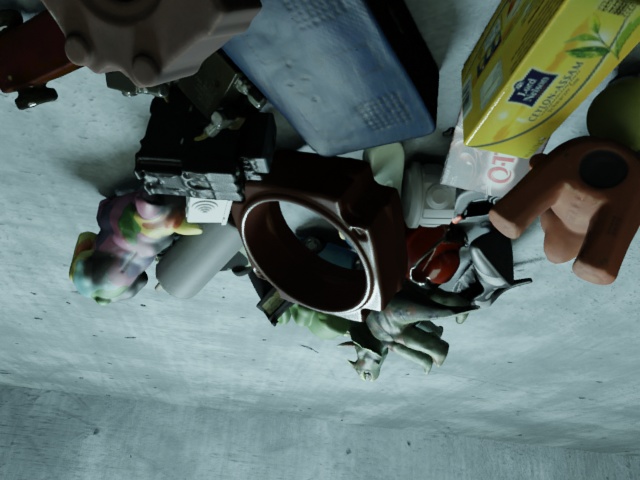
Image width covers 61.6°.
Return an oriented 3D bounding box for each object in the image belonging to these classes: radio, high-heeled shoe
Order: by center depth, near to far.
[{"bbox_3d":[0.005,-0.169,0.461,0.131,0.073,0.229,-10,147,30],"label":"radio"},{"bbox_3d":[0.231,0.052,0.828,0.145,0.086,0.248,-15,152,33],"label":"high-heeled shoe"}]

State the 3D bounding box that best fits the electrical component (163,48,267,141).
[{"bbox_3d":[-0.106,-0.144,0.509,0.102,0.045,0.078,53,129,4],"label":"electrical component"}]

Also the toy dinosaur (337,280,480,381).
[{"bbox_3d":[0.136,0.134,0.934,0.192,0.131,0.404,23,151,7],"label":"toy dinosaur"}]

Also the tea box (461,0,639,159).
[{"bbox_3d":[0.178,-0.154,0.429,0.068,0.098,0.169,10,154,-8],"label":"tea box"}]

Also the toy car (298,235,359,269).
[{"bbox_3d":[0.019,0.064,0.835,0.162,0.103,0.109,22,167,23],"label":"toy car"}]

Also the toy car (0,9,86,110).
[{"bbox_3d":[-0.223,-0.179,0.477,0.202,0.053,0.089,-10,112,30],"label":"toy car"}]

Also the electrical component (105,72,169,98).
[{"bbox_3d":[-0.182,-0.167,0.505,0.094,0.021,0.063,18,120,22],"label":"electrical component"}]

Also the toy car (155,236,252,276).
[{"bbox_3d":[-0.184,0.023,0.876,0.202,0.056,0.073,-7,134,25],"label":"toy car"}]

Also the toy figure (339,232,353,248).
[{"bbox_3d":[0.052,-0.032,0.735,0.064,0.058,0.154,-43,146,-5],"label":"toy figure"}]

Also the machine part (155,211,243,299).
[{"bbox_3d":[-0.163,0.009,0.772,0.079,0.079,0.243,26,125,-34],"label":"machine part"}]

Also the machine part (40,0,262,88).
[{"bbox_3d":[-0.124,-0.194,0.358,0.180,0.056,0.179,11,119,19],"label":"machine part"}]

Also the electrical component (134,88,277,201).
[{"bbox_3d":[-0.114,-0.103,0.561,0.134,0.115,0.058,2,157,5],"label":"electrical component"}]

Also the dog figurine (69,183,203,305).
[{"bbox_3d":[-0.245,-0.003,0.724,0.108,0.191,0.219,31,159,-30],"label":"dog figurine"}]

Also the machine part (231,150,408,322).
[{"bbox_3d":[-0.001,-0.002,0.662,0.201,0.087,0.201,13,134,29],"label":"machine part"}]

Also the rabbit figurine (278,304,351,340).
[{"bbox_3d":[-0.031,0.093,0.965,0.170,0.121,0.159,33,153,-11],"label":"rabbit figurine"}]

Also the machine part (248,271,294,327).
[{"bbox_3d":[-0.089,0.068,0.883,0.084,0.139,0.039,-52,147,15],"label":"machine part"}]

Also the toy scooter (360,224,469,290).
[{"bbox_3d":[0.152,0.008,0.762,0.184,0.075,0.135,7,130,-42],"label":"toy scooter"}]

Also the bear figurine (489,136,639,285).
[{"bbox_3d":[0.246,-0.016,0.529,0.120,0.132,0.195,35,173,22],"label":"bear figurine"}]

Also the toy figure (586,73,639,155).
[{"bbox_3d":[0.330,-0.082,0.515,0.082,0.089,0.180,-27,119,41],"label":"toy figure"}]
